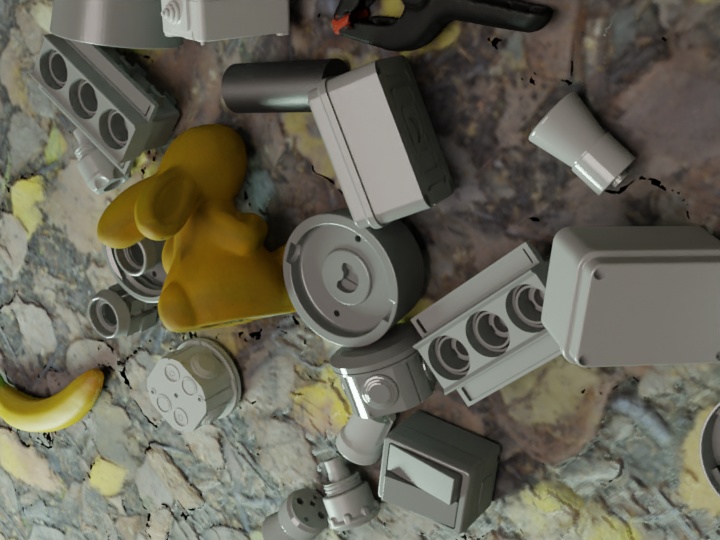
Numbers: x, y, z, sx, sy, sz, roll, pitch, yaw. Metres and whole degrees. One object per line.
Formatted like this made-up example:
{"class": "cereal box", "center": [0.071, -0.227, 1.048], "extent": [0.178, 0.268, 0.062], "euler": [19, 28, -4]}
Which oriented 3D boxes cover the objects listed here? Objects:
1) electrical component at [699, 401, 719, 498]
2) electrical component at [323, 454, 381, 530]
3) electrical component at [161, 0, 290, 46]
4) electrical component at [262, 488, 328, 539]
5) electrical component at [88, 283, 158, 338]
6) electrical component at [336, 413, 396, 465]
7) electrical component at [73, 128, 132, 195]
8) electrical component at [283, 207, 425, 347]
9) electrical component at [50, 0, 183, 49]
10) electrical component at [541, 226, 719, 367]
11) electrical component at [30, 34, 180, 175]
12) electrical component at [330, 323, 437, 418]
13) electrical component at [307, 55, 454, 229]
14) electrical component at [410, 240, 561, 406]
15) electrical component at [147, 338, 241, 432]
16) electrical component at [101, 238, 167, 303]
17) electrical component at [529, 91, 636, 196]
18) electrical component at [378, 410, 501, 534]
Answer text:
{"class": "electrical component", "center": [0.276, 0.119, 0.710], "extent": [0.099, 0.064, 0.099], "euler": [3, 95, 34]}
{"class": "electrical component", "center": [-0.013, 0.194, 0.944], "extent": [0.048, 0.048, 0.062], "euler": [-23, 86, 39]}
{"class": "electrical component", "center": [-0.108, -0.208, 0.816], "extent": [0.062, 0.096, 0.061], "euler": [25, 122, 48]}
{"class": "electrical component", "center": [-0.059, 0.232, 0.991], "extent": [0.045, 0.045, 0.055], "euler": [49, 128, 10]}
{"class": "electrical component", "center": [-0.225, 0.036, 1.027], "extent": [0.048, 0.055, 0.066], "euler": [29, 122, 24]}
{"class": "electrical component", "center": [0.006, 0.135, 0.911], "extent": [0.040, 0.040, 0.046], "euler": [36, 119, 19]}
{"class": "electrical component", "center": [-0.242, -0.105, 0.993], "extent": [0.043, 0.043, 0.062], "euler": [-34, 85, 39]}
{"class": "electrical component", "center": [0.000, 0.000, 0.849], "extent": [0.108, 0.060, 0.108], "euler": [13, 115, 31]}
{"class": "electrical component", "center": [-0.197, -0.220, 0.878], "extent": [0.108, 0.108, 0.060], "euler": [19, 112, 29]}
{"class": "electrical component", "center": [0.181, 0.017, 0.688], "extent": [0.057, 0.113, 0.078], "euler": [-116, 28, -63]}
{"class": "electrical component", "center": [-0.222, -0.155, 0.947], "extent": [0.121, 0.063, 0.078], "euler": [44, 127, 14]}
{"class": "electrical component", "center": [0.021, 0.078, 0.853], "extent": [0.080, 0.080, 0.051], "euler": [-9, 108, 37]}
{"class": "electrical component", "center": [0.016, -0.093, 0.785], "extent": [0.057, 0.078, 0.113], "euler": [-18, 97, 25]}
{"class": "electrical component", "center": [0.106, 0.037, 0.785], "extent": [0.121, 0.063, 0.078], "euler": [-37, 85, 39]}
{"class": "electrical component", "center": [-0.155, 0.108, 1.008], "extent": [0.080, 0.051, 0.080], "euler": [13, 115, 31]}
{"class": "electrical component", "center": [-0.187, -0.022, 0.974], "extent": [0.108, 0.060, 0.108], "euler": [13, 115, 31]}
{"class": "electrical component", "center": [0.152, -0.082, 0.722], "extent": [0.065, 0.044, 0.044], "euler": [45, 127, 7]}
{"class": "electrical component", "center": [0.056, 0.162, 0.871], "extent": [0.096, 0.061, 0.061], "euler": [20, 118, 28]}
